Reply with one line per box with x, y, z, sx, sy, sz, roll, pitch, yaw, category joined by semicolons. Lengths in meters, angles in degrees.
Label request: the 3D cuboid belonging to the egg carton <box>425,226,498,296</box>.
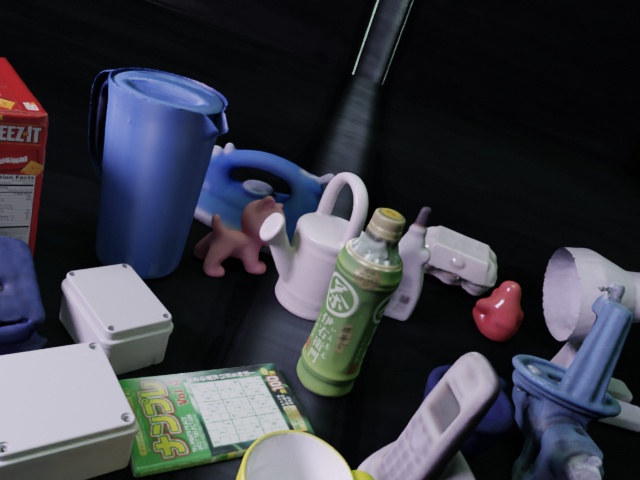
0.235;0.034;0.998;0.150;0.069;0.107;23;26;6;egg carton

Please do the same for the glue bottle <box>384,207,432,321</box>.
0.120;0.030;0.805;0.078;0.173;0.037;20;26;1;glue bottle

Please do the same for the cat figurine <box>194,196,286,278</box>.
-0.101;-0.015;0.800;0.128;0.118;0.067;-3;34;-39;cat figurine

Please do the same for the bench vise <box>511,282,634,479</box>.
0.284;0.165;0.607;0.122;0.220;0.207;14;27;-12;bench vise

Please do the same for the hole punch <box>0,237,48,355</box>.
-0.319;0.056;0.538;0.109;0.091;0.100;-5;35;-41;hole punch

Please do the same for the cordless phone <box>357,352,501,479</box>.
0.103;0.194;0.462;0.094;0.185;0.147;9;28;-21;cordless phone

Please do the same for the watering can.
0.008;0.004;0.753;0.173;0.194;0.100;-10;39;-46;watering can

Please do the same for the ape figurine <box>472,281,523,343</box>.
0.278;0.103;0.870;0.077;0.092;0.076;22;26;4;ape figurine

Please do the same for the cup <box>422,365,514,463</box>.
0.149;0.191;0.604;0.118;0.095;0.091;-10;39;-46;cup

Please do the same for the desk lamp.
0.377;0.124;0.759;0.203;0.213;0.118;17;26;-6;desk lamp

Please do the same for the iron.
-0.104;-0.080;0.897;0.258;0.141;0.119;22;26;4;iron
